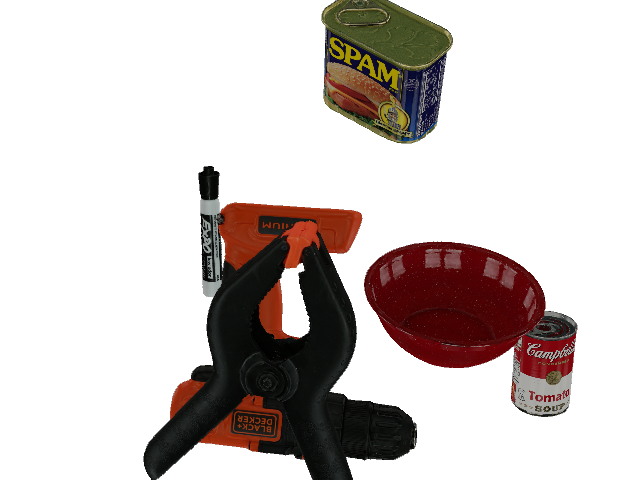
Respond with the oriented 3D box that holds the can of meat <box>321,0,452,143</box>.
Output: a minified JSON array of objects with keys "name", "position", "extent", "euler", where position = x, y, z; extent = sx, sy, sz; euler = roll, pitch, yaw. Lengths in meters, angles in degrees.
[{"name":"can of meat","position":[0.049,-0.134,0.839],"extent":[0.102,0.084,0.057],"euler":[32,55,25]}]

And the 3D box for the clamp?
[{"name":"clamp","position":[-0.036,0.072,0.571],"extent":[0.120,0.171,0.039],"euler":[3,17,0]}]

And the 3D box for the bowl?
[{"name":"bowl","position":[0.117,0.065,0.962],"extent":[0.162,0.055,0.162],"euler":[2,33,-2]}]

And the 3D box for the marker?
[{"name":"marker","position":[-0.099,-0.008,0.964],"extent":[0.020,0.121,0.020],"euler":[0,19,0]}]

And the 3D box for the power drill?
[{"name":"power drill","position":[-0.014,0.068,0.791],"extent":[0.184,0.187,0.057],"euler":[5,0,2]}]

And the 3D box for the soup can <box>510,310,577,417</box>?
[{"name":"soup can","position":[0.253,0.140,1.213],"extent":[0.068,0.102,0.068],"euler":[0,22,0]}]
